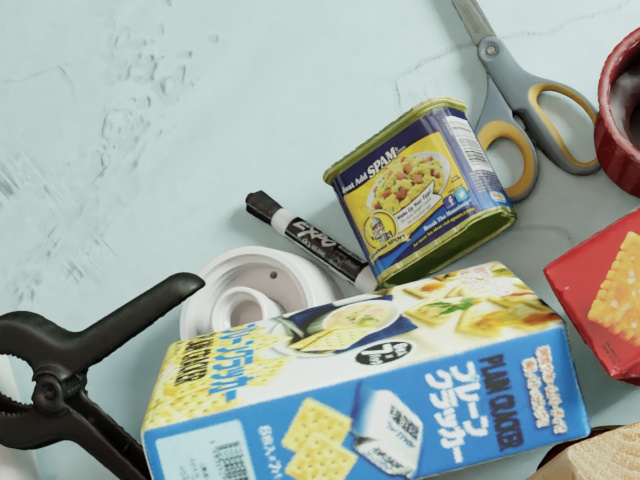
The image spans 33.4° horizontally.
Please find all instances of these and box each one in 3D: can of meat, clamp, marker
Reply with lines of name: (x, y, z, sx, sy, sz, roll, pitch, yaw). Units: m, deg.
can of meat: (0.064, -0.028, 0.678, 0.102, 0.057, 0.084, -34, 70, 28)
clamp: (-0.167, 0.107, 0.709, 0.210, 0.036, 0.164, -3, 95, 17)
marker: (-0.005, 0.001, 0.727, 0.121, 0.020, 0.020, 34, 92, 25)

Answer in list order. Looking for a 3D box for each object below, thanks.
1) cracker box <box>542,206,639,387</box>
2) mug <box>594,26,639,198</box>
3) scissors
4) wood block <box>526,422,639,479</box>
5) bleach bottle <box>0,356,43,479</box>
cracker box: (0.234, -0.004, 0.552, 0.214, 0.164, 0.072, -33, 71, 13)
mug: (0.208, -0.081, 0.618, 0.093, 0.081, 0.117, 20, 80, 12)
scissors: (0.105, -0.105, 0.708, 0.096, 0.016, 0.202, -44, 66, 8)
wood block: (0.110, 0.186, 0.547, 0.206, 0.090, 0.091, -51, 58, 39)
bleach bottle: (-0.246, 0.187, 0.762, 0.103, 0.068, 0.251, -26, 72, 15)
